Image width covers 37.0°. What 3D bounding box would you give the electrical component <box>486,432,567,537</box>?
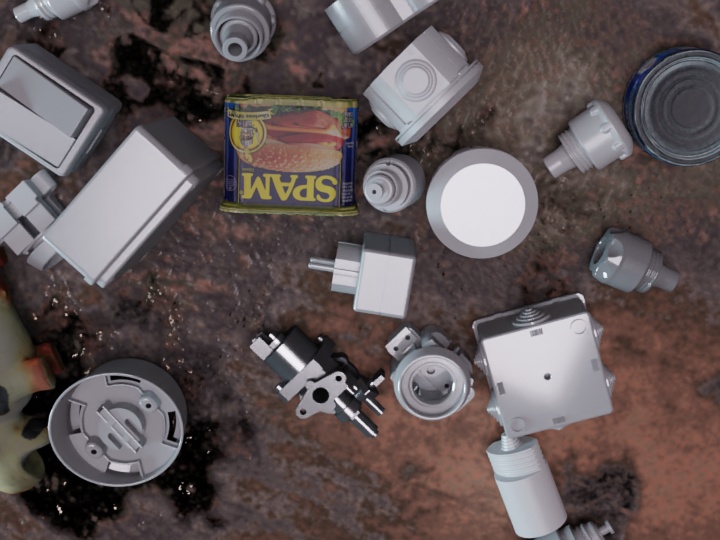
[{"bbox_3d":[0.129,0.164,0.847,0.043,0.043,0.081,-20,102,6],"label":"electrical component"}]

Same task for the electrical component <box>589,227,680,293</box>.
[{"bbox_3d":[0.208,-0.003,0.806,0.062,0.043,0.043,22,103,-5],"label":"electrical component"}]

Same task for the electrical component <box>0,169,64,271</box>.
[{"bbox_3d":[-0.242,-0.033,0.810,0.066,0.048,0.055,-42,91,10],"label":"electrical component"}]

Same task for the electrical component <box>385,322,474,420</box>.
[{"bbox_3d":[0.054,0.080,0.822,0.058,0.057,0.078,-44,99,11],"label":"electrical component"}]

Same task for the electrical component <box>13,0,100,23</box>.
[{"bbox_3d":[-0.221,-0.196,0.776,0.061,0.035,0.035,-23,102,9],"label":"electrical component"}]

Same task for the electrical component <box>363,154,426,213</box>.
[{"bbox_3d":[0.021,-0.062,0.782,0.040,0.078,0.040,4,102,17],"label":"electrical component"}]

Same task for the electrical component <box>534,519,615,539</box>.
[{"bbox_3d":[0.167,0.224,0.862,0.078,0.040,0.040,-32,100,9],"label":"electrical component"}]

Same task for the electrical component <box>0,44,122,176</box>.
[{"bbox_3d":[-0.233,-0.120,0.780,0.096,0.061,0.061,34,102,-6],"label":"electrical component"}]

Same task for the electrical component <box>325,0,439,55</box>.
[{"bbox_3d":[0.033,-0.220,0.754,0.138,0.052,0.073,-32,101,9],"label":"electrical component"}]

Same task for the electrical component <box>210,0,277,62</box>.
[{"bbox_3d":[-0.085,-0.168,0.761,0.048,0.062,0.048,1,124,1],"label":"electrical component"}]

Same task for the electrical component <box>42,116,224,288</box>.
[{"bbox_3d":[-0.159,-0.051,0.771,0.056,0.108,0.108,42,101,-5],"label":"electrical component"}]

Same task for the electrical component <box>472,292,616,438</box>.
[{"bbox_3d":[0.141,0.074,0.823,0.100,0.048,0.099,-15,103,5],"label":"electrical component"}]

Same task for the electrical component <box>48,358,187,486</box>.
[{"bbox_3d":[-0.184,0.118,0.834,0.099,0.064,0.099,0,103,1],"label":"electrical component"}]

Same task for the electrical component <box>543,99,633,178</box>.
[{"bbox_3d":[0.164,-0.091,0.786,0.062,0.048,0.048,-33,100,16],"label":"electrical component"}]

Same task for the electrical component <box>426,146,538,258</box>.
[{"bbox_3d":[0.088,-0.052,0.793,0.080,0.051,0.080,0,104,1],"label":"electrical component"}]

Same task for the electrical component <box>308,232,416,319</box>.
[{"bbox_3d":[0.000,0.000,0.800,0.077,0.065,0.047,9,103,0],"label":"electrical component"}]

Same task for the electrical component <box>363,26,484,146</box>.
[{"bbox_3d":[0.044,-0.130,0.762,0.080,0.080,0.051,-44,93,10],"label":"electrical component"}]
